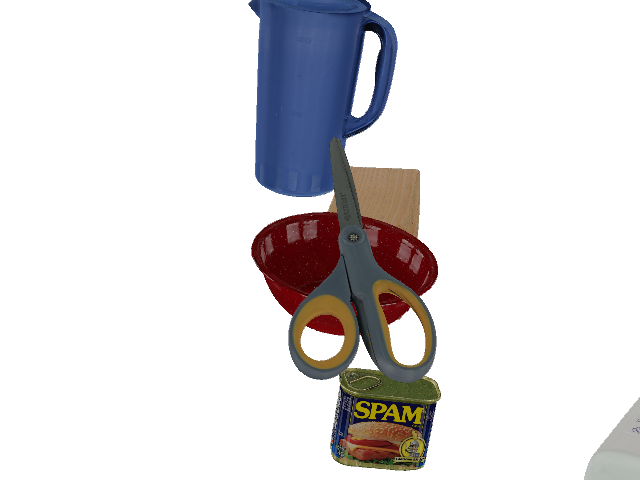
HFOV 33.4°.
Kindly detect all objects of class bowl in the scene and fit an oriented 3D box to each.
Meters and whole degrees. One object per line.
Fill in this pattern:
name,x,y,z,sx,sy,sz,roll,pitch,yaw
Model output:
bowl,0.019,0.035,0.928,0.162,0.055,0.162,5,28,-3

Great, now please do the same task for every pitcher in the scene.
pitcher,-0.008,-0.179,1.300,0.144,0.243,0.149,-6,28,-25

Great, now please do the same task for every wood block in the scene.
wood block,0.056,-0.003,1.163,0.091,0.090,0.206,4,25,8

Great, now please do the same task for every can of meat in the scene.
can of meat,0.063,0.182,1.077,0.102,0.084,0.057,7,18,-5

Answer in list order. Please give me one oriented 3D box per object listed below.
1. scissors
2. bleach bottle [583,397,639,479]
scissors,0.006,0.012,0.674,0.096,0.202,0.016,-18,-39,-13
bleach bottle,0.248,0.104,0.628,0.103,0.068,0.250,19,29,32
